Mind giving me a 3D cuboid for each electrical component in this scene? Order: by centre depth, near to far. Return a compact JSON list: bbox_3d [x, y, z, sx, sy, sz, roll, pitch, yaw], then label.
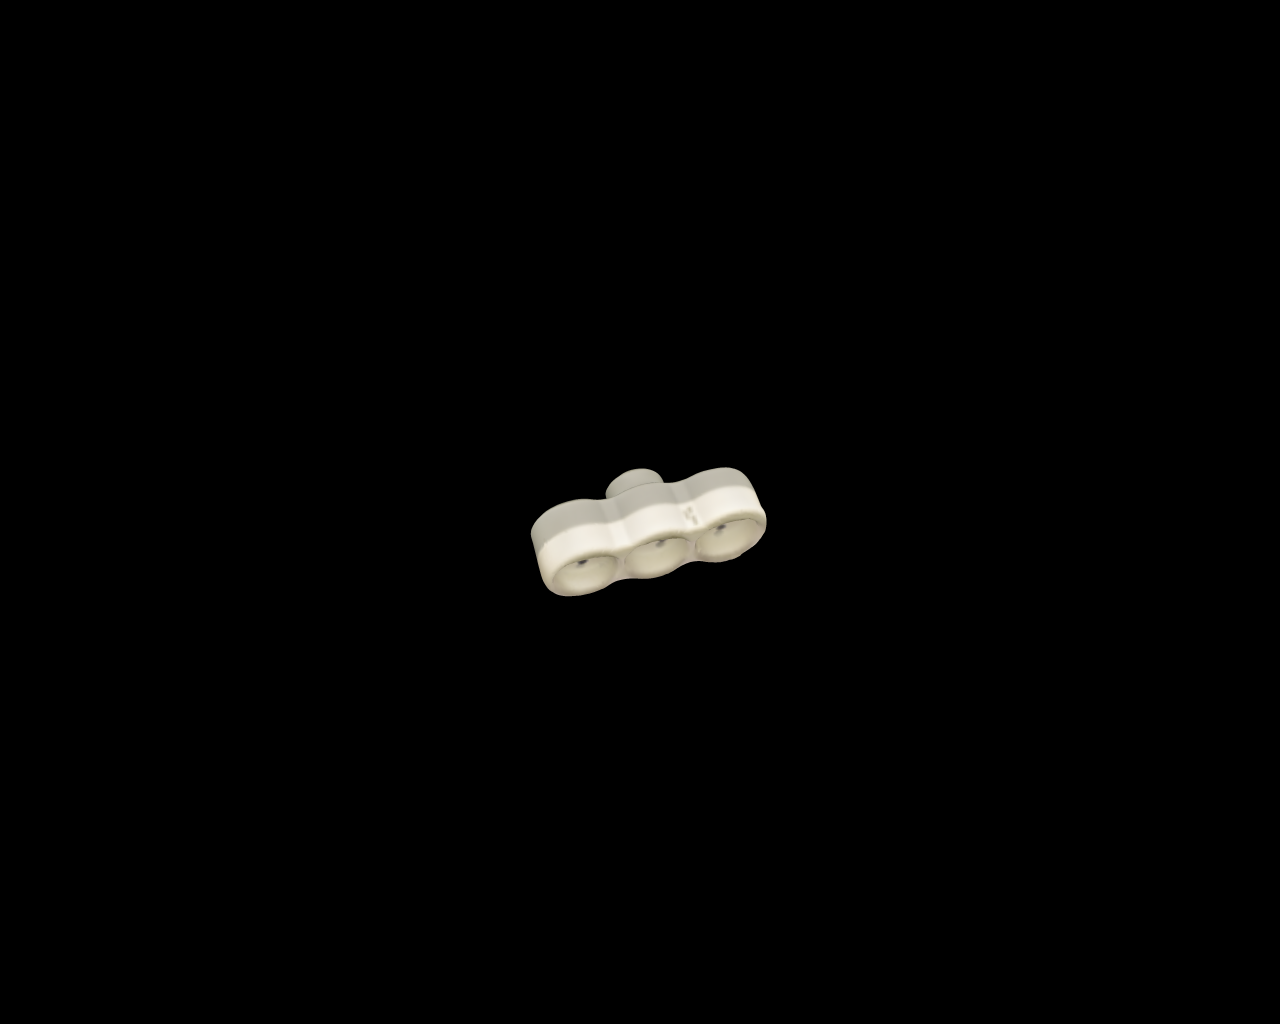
[{"bbox_3d":[0.001,-0.003,0.650,0.138,0.074,0.052,-14,-32,-9],"label":"electrical component"}]
